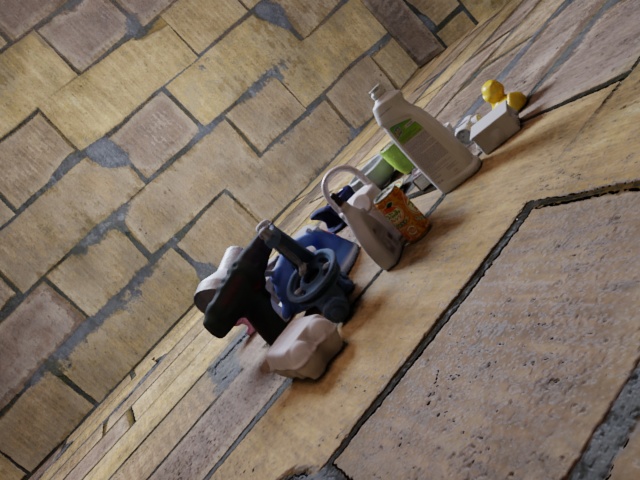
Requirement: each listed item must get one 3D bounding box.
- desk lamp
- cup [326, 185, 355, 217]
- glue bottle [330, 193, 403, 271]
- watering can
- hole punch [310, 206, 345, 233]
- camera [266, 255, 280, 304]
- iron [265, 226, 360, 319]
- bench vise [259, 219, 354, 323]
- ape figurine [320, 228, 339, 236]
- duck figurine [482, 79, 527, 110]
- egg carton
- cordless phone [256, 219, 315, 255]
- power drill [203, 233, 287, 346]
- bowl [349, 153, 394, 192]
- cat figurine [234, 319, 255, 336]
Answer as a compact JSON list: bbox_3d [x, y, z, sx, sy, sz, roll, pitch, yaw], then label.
[{"bbox_3d":[-0.167,0.126,1.340,0.117,0.213,0.203,-37,13,39],"label":"desk lamp"},{"bbox_3d":[0.078,-0.093,1.603,0.091,0.095,0.117,-44,10,7],"label":"cup"},{"bbox_3d":[0.081,-0.025,1.060,0.037,0.173,0.078,-38,12,33],"label":"glue bottle"},{"bbox_3d":[0.088,-0.073,1.171,0.101,0.194,0.172,-48,10,-17],"label":"watering can"},{"bbox_3d":[0.038,-0.079,1.724,0.101,0.091,0.108,-51,12,-33],"label":"hole punch"},{"bbox_3d":[-0.094,0.088,1.539,0.136,0.101,0.143,-41,10,20],"label":"camera"},{"bbox_3d":[-0.019,0.048,1.269,0.118,0.141,0.259,-33,15,49],"label":"iron"},{"bbox_3d":[-0.036,0.052,1.082,0.121,0.220,0.207,-46,10,-8],"label":"bench vise"},{"bbox_3d":[0.013,0.005,1.464,0.076,0.092,0.078,-40,11,26],"label":"ape figurine"},{"bbox_3d":[0.388,-0.309,1.236,0.077,0.086,0.104,-45,10,-2],"label":"duck figurine"},{"bbox_3d":[-0.027,0.181,0.956,0.107,0.069,0.150,-50,11,-28],"label":"egg carton"},{"bbox_3d":[-0.081,-0.010,1.642,0.148,0.185,0.094,-49,11,-21],"label":"cordless phone"},{"bbox_3d":[-0.106,0.122,1.117,0.230,0.208,0.075,-49,11,-21],"label":"power drill"},{"bbox_3d":[0.166,-0.192,1.710,0.167,0.075,0.167,-43,10,10],"label":"bowl"},{"bbox_3d":[-0.206,0.190,1.523,0.128,0.118,0.067,-45,10,-4],"label":"cat figurine"}]
